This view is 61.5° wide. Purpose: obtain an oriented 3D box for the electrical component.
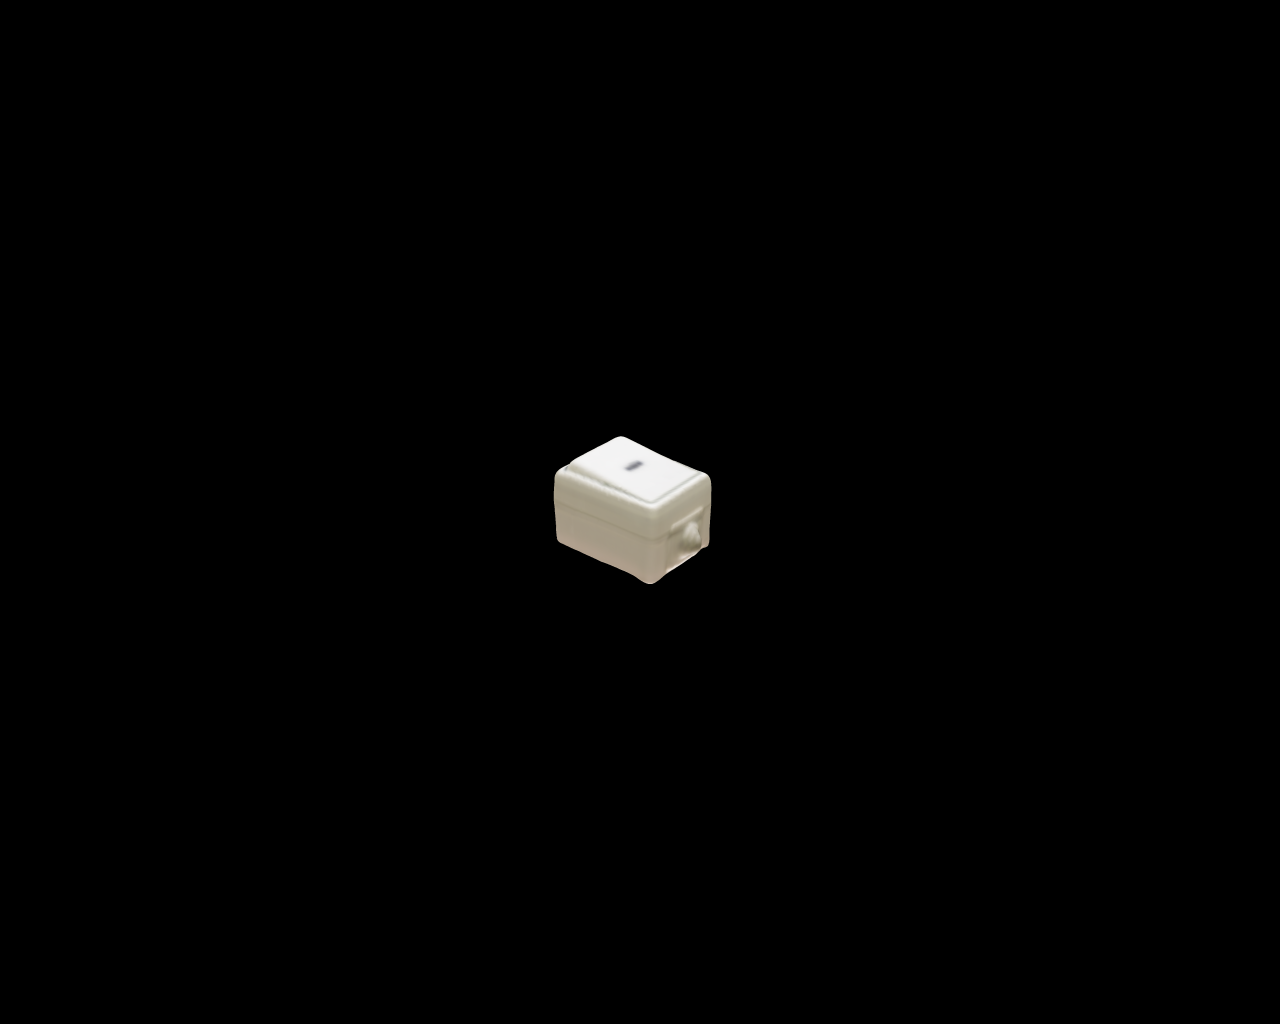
[{"bbox_3d":[0.001,-0.003,0.650,0.096,0.061,0.062,22,37,34],"label":"electrical component"}]
